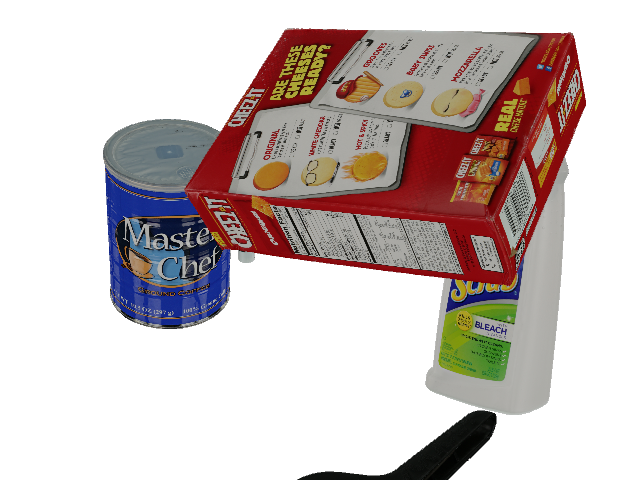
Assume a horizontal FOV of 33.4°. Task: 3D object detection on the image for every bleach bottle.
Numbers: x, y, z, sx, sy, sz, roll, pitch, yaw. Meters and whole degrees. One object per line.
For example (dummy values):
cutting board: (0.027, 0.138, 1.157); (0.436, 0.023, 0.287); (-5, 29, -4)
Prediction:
bleach bottle: (0.143, 0.006, 0.852); (0.103, 0.251, 0.067); (12, 15, 41)

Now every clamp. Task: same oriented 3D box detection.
clamp: (0.042, 0.169, 0.665); (0.210, 0.036, 0.164); (-5, 28, -3)

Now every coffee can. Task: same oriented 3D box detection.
coffee can: (-0.123, -0.014, 0.872); (0.103, 0.140, 0.103); (3, 35, -3)

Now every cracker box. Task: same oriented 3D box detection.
cracker box: (0.045, -0.060, 0.694); (0.214, 0.164, 0.072); (6, -38, 30)

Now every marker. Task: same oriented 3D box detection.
marker: (-0.084, -0.029, 1.167); (0.020, 0.121, 0.020); (0, 35, 0)
